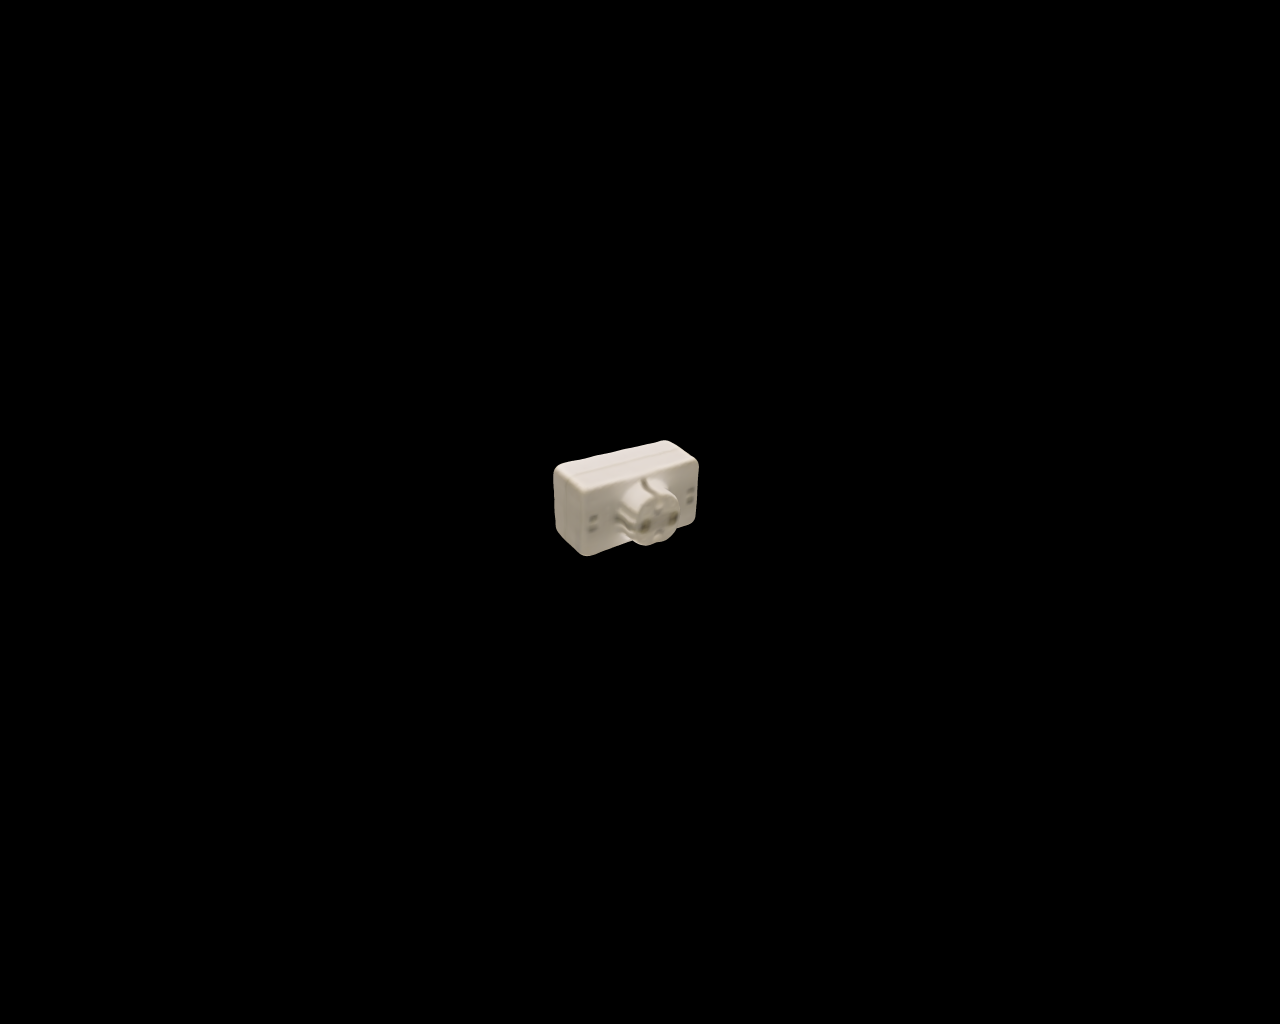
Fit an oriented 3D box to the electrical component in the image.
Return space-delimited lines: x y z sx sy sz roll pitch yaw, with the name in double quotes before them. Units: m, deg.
"electrical component" 0.001 -0.003 0.650 0.083 0.047 0.076 -16 32 -27
